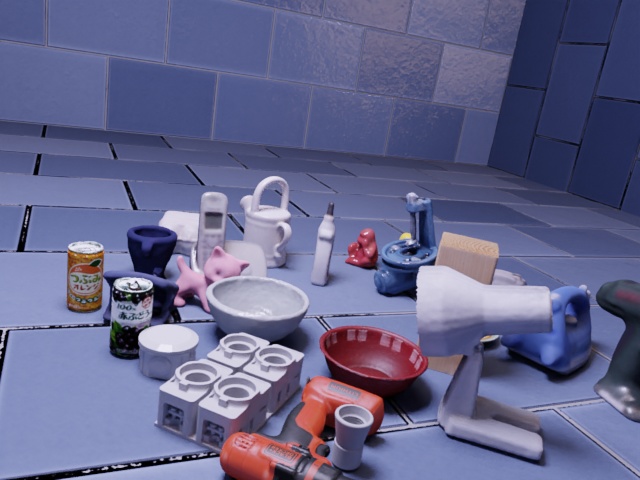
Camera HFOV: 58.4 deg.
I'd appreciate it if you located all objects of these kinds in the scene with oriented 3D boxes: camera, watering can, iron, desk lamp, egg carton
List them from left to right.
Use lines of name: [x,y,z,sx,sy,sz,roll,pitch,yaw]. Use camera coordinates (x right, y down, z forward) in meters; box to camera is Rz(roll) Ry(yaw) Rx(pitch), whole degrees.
egg carton: [-0.308,-0.018,1.282,0.107,0.069,0.150,6,17,-10]
watering can: [-0.120,-0.047,1.261,0.172,0.194,0.101,17,19,25]
desk lamp: [0.212,0.148,0.759,0.203,0.213,0.118,13,17,13]
camera: [0.347,0.103,1.177,0.136,0.101,0.143,15,18,18]
iron: [0.436,0.141,1.028,0.259,0.141,0.118,-8,24,-44]

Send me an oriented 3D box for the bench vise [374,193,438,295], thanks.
bench vise: [0.216,0.005,1.222,0.208,0.220,0.121,-8,24,-44]

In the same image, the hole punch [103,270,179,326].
hole punch: [-0.289,0.081,0.927,0.108,0.091,0.101,9,17,0]

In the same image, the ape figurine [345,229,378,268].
ape figurine: [0.105,0.017,1.348,0.076,0.092,0.077,3,18,-19]

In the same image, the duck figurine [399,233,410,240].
duck figurine: [0.206,0.024,1.388,0.077,0.086,0.104,5,17,-13]

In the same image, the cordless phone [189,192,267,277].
cordless phone: [-0.169,0.004,1.082,0.148,0.185,0.094,1,19,-26]

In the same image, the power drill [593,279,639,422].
power drill: [0.503,0.164,0.872,0.076,0.208,0.229,4,17,-16]

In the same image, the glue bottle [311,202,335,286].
glue bottle: [0.011,0.004,1.198,0.037,0.173,0.078,9,17,0]

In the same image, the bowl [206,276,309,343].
bowl: [-0.103,0.121,0.924,0.167,0.075,0.167,8,17,-2]

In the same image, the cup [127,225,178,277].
cup: [-0.316,0.032,1.068,0.092,0.095,0.117,6,17,-10]

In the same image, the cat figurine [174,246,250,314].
cat figurine: [-0.192,0.061,0.999,0.127,0.118,0.067,10,17,4]
